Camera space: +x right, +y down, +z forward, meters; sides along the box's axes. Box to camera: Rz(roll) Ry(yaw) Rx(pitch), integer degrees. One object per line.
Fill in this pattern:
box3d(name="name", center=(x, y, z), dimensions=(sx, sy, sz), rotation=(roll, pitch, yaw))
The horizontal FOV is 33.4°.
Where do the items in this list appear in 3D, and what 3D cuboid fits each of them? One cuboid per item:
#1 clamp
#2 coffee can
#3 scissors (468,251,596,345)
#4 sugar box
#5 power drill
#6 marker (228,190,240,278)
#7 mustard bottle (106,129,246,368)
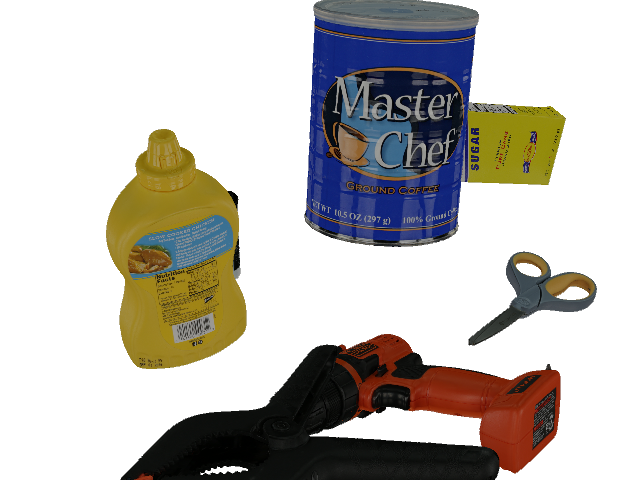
box3d(name="clamp", center=(-0.025, 0.117, 0.620), dimensions=(0.209, 0.036, 0.165), rotation=(-9, 24, -29))
box3d(name="coffee can", center=(0.043, -0.079, 0.684), dimensions=(0.103, 0.140, 0.103), rotation=(3, 19, -1))
box3d(name="scissors", center=(0.176, 0.049, 0.983), dimensions=(0.201, 0.016, 0.096), rotation=(-10, 38, -39))
box3d(name="sugar box", center=(0.201, -0.117, 1.292), dimensions=(0.176, 0.093, 0.048), rotation=(-1, 27, -20))
box3d(name="power drill", center=(0.075, 0.123, 0.814), dimensions=(0.188, 0.057, 0.184), rotation=(10, 17, 31))
box3d(name="marker", center=(-0.086, -0.005, 1.013), dimensions=(0.020, 0.020, 0.121), rotation=(0, -38, -3))
box3d(name="mustard bottle", center=(-0.106, 0.004, 0.779), dimensions=(0.096, 0.192, 0.058), rotation=(-16, 41, -19))
